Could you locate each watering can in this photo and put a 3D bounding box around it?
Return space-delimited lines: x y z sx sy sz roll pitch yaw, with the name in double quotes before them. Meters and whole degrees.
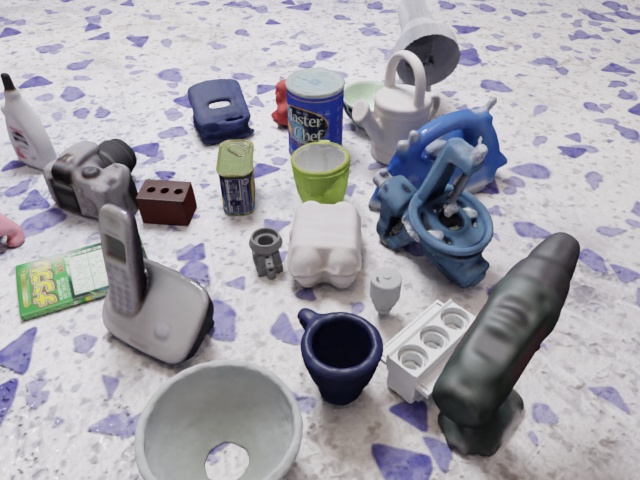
"watering can" 0.139 -0.231 1.000 0.100 0.194 0.173 28 49 27

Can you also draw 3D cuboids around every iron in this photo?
"iron" 0.192 -0.145 0.945 0.259 0.141 0.118 -22 47 -23

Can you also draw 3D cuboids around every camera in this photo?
"camera" -0.353 -0.113 0.933 0.143 0.101 0.137 17 45 18

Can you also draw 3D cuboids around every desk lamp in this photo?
"desk lamp" 0.185 -0.351 1.120 0.118 0.214 0.203 -5 42 -5

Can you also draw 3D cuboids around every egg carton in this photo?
"egg carton" 0.008 0.003 0.832 0.107 0.069 0.150 1 42 1

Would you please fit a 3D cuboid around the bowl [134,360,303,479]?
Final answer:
"bowl" -0.101 0.212 0.594 0.167 0.075 0.167 0 42 0

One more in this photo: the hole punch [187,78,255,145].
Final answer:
"hole punch" -0.188 -0.246 1.091 0.109 0.091 0.101 -16 44 -17

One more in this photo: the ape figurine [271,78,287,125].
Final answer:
"ape figurine" -0.066 -0.273 1.121 0.076 0.092 0.078 11 43 12

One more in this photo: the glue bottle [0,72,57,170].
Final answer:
"glue bottle" -0.509 -0.205 0.979 0.078 0.173 0.037 18 45 19

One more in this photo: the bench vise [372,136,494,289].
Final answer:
"bench vise" 0.148 -0.055 0.786 0.206 0.220 0.122 23 47 23

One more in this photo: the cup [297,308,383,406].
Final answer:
"cup" 0.015 0.138 0.663 0.092 0.095 0.117 -31 51 -30

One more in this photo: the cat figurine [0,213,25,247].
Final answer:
"cat figurine" -0.500 -0.018 0.813 0.067 0.118 0.128 15 44 16

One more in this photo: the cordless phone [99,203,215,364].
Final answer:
"cordless phone" -0.204 0.051 0.690 0.147 0.185 0.094 19 45 20

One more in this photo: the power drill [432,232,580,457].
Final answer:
"power drill" 0.189 0.122 0.598 0.075 0.208 0.230 27 49 27
